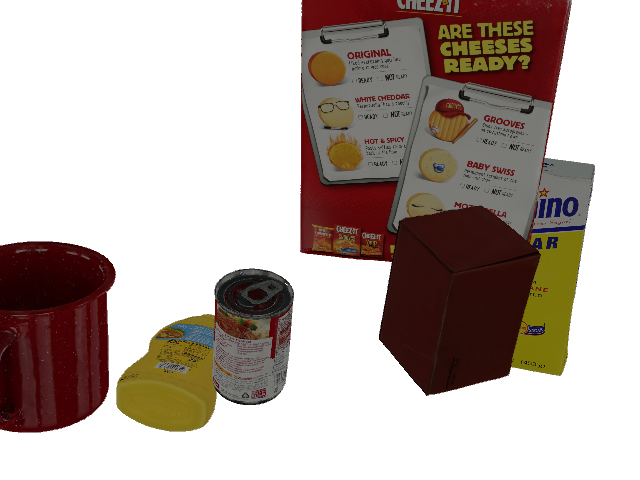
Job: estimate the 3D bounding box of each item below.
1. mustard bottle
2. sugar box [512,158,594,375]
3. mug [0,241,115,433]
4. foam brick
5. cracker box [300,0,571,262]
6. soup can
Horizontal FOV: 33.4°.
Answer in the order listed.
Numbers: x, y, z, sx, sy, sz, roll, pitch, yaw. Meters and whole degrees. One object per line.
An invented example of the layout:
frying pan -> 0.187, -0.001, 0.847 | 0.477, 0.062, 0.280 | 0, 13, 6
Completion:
mustard bottle -> -0.138, 0.128, 1.128 | 0.096, 0.058, 0.191 | 9, 23, 9
sugar box -> 0.168, 0.019, 0.884 | 0.093, 0.176, 0.048 | 8, 25, 15
mug -> -0.165, 0.061, 0.602 | 0.093, 0.081, 0.117 | 5, 24, 4
foam brick -> 0.068, 0.029, 0.537 | 0.052, 0.078, 0.051 | -10, 37, -25
cracker box -> 0.072, -0.084, 0.720 | 0.164, 0.214, 0.072 | 7, 37, 8
soup can -> -0.060, 0.085, 0.935 | 0.068, 0.102, 0.068 | 4, 34, -3
